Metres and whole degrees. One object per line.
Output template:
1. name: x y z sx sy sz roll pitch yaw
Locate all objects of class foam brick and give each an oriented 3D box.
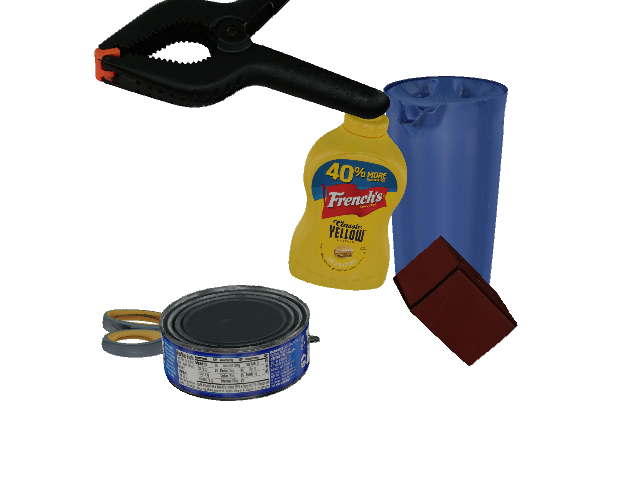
1. foam brick: 0.103 0.047 0.818 0.078 0.051 0.053 43 11 -27

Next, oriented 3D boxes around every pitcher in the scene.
1. pitcher: 0.144 -0.060 1.195 0.149 0.243 0.145 -6 21 -10

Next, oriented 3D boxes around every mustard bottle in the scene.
1. mustard bottle: 0.030 -0.048 1.000 0.096 0.192 0.058 9 28 -3

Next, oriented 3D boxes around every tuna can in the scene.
1. tuna can: -0.048 0.058 0.611 0.086 0.034 0.086 -1 21 0

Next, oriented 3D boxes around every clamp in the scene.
1. clamp: -0.059 -0.138 0.789 0.209 0.165 0.036 -18 -27 -19

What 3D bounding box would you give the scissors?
1. scissors: -0.109 0.091 0.968 0.202 0.016 0.096 8 18 12
